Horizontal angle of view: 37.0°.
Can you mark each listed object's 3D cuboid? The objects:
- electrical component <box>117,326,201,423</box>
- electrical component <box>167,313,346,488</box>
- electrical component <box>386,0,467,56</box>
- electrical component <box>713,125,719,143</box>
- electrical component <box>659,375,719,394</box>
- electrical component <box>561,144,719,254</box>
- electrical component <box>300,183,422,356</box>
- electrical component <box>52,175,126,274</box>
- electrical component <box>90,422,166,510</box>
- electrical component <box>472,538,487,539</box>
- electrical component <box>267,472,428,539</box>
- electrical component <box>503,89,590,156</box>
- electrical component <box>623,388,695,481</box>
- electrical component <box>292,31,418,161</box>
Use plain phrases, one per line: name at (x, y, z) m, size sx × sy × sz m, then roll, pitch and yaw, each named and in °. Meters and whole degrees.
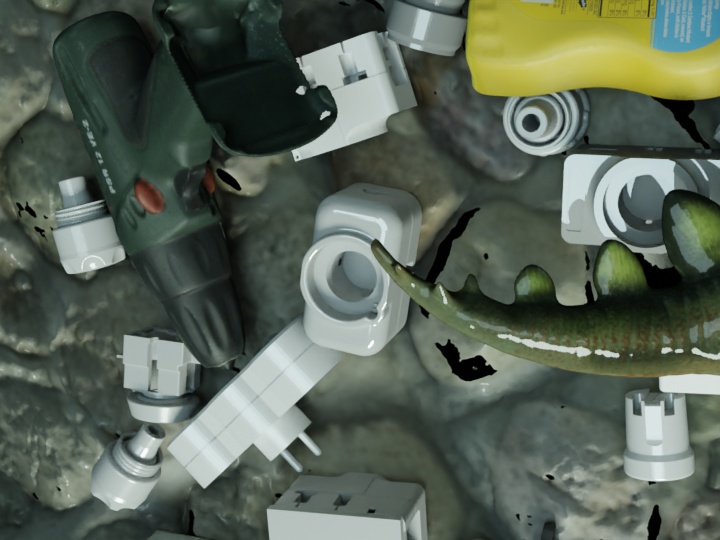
electrical component at (-0.131, 0.070, 0.722) m, size 0.066 × 0.048 × 0.055 m, roll 7°, pitch 98°, yaw 17°
electrical component at (-0.057, 0.099, 0.699) m, size 0.073 × 0.052 × 0.138 m, roll 47°, pitch 113°, yaw 2°
electrical component at (0.042, -0.153, 0.607) m, size 0.045 × 0.045 × 0.055 m, roll 20°, pitch 109°, yaw 13°
electrical component at (0.240, -0.080, 0.558) m, size 0.077 × 0.044 × 0.079 m, roll 35°, pitch 111°, yaw 7°
electrical component at (0.206, 0.025, 0.583) m, size 0.083 × 0.047 × 0.075 m, roll 1°, pitch 122°, yaw 19°
electrical component at (0.159, -0.040, 0.590) m, size 0.089 × 0.056 × 0.050 m, roll 4°, pitch 105°, yaw 18°
electrical component at (0.000, 0.000, 0.652) m, size 0.054 × 0.059 × 0.095 m, roll 12°, pitch 107°, yaw 15°
electrical component at (-0.183, -0.031, 0.715) m, size 0.043 × 0.043 × 0.062 m, roll -12°, pitch 98°, yaw 21°
electrical component at (-0.157, 0.133, 0.747) m, size 0.043 × 0.043 × 0.062 m, roll 38°, pitch 111°, yaw 7°
electrical component at (0.074, 0.206, 0.686) m, size 0.045 × 0.045 × 0.055 m, roll 29°, pitch 110°, yaw 10°
electrical component at (-0.003, 0.215, 0.705) m, size 0.089 × 0.062 × 0.150 m, roll 0°, pitch 104°, yaw 19°
electrical component at (0.100, -0.084, 0.595) m, size 0.048 × 0.062 × 0.048 m, roll 5°, pitch 105°, yaw 18°
electrical component at (0.174, 0.095, 0.628) m, size 0.040 × 0.040 × 0.046 m, roll -3°, pitch 96°, yaw 19°
electrical component at (-0.018, -0.100, 0.637) m, size 0.089 × 0.050 × 0.055 m, roll -15°, pitch 98°, yaw 21°
